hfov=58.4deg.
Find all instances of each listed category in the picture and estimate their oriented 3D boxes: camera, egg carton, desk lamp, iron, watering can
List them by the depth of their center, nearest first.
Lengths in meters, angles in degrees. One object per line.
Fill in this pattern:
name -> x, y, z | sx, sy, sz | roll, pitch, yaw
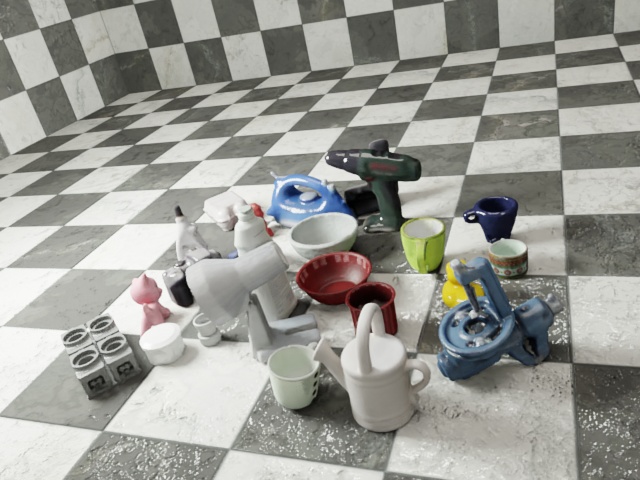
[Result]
watering can -> 0.074, 0.185, 0.860 | 0.172, 0.194, 0.101 | -10, 28, 5
desk lamp -> -0.119, 0.112, 1.052 | 0.203, 0.214, 0.117 | -15, 28, -5
camera -> -0.264, 0.082, 1.285 | 0.143, 0.101, 0.136 | -29, 32, -29
iron -> -0.022, -0.111, 1.498 | 0.257, 0.142, 0.119 | 6, 33, 31
egg carton -> -0.262, -0.084, 1.623 | 0.107, 0.069, 0.149 | -25, 31, -23

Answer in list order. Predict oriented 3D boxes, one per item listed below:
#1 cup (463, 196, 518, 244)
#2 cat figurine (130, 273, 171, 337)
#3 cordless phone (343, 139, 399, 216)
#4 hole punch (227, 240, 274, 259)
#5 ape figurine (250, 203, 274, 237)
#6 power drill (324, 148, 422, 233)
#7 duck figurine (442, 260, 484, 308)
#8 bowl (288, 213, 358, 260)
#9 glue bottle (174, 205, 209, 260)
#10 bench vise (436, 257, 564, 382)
cup -> 0.372, -0.034, 1.246 | 0.117, 0.095, 0.091 | -12, 28, 1
cat figurine -> -0.368, 0.130, 1.222 | 0.067, 0.118, 0.127 | -17, 28, -9
cordless phone -> 0.127, -0.169, 1.497 | 0.147, 0.185, 0.094 | -15, 28, -5
hole punch -> -0.162, 0.034, 1.342 | 0.109, 0.091, 0.100 | -24, 30, -20
ape figurine -> -0.165, -0.053, 1.503 | 0.076, 0.092, 0.078 | -6, 29, 12
power drill -> 0.135, -0.125, 1.388 | 0.229, 0.209, 0.076 | -2, 30, 18
duck figurine -> 0.269, 0.081, 1.087 | 0.077, 0.086, 0.104 | -16, 28, -7
bowl -> 0.012, 0.005, 1.343 | 0.167, 0.075, 0.167 | -10, 28, 5
glue bottle -> -0.321, -0.007, 1.395 | 0.078, 0.173, 0.037 | -12, 28, 1
bench vise -> 0.271, 0.104, 0.900 | 0.208, 0.220, 0.121 | -25, 30, -21
